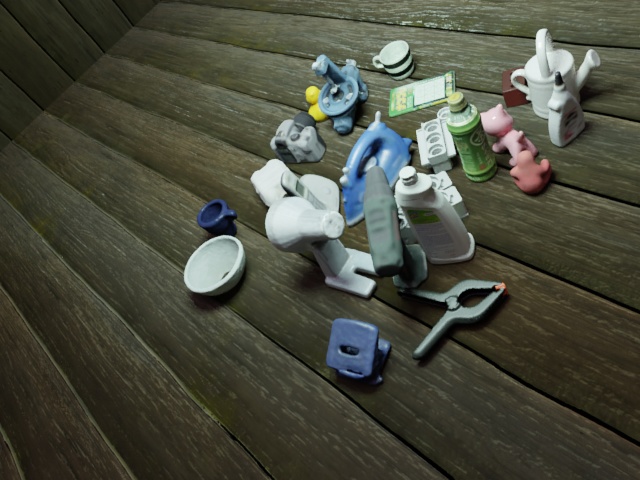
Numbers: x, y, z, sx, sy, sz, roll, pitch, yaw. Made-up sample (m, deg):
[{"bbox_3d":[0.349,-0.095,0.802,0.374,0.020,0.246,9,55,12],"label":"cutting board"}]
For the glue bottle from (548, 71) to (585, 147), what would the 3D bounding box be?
[{"bbox_3d":[0.494,-0.273,1.166,0.078,0.174,0.037,-44,44,-7],"label":"glue bottle"}]

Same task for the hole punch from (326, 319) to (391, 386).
[{"bbox_3d":[0.068,0.212,1.087,0.108,0.091,0.101,5,58,35],"label":"hole punch"}]

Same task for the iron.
[{"bbox_3d":[0.108,-0.171,1.345,0.118,0.142,0.258,15,64,40],"label":"iron"}]

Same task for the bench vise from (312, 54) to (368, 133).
[{"bbox_3d":[0.040,-0.425,1.543,0.121,0.220,0.207,-17,47,19],"label":"bench vise"}]

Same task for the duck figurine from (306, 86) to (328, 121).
[{"bbox_3d":[-0.009,-0.400,1.650,0.077,0.086,0.104,-25,45,12],"label":"duck figurine"}]

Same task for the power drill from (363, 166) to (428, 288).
[{"bbox_3d":[0.144,-0.006,1.137,0.075,0.209,0.229,-17,47,20],"label":"power drill"}]

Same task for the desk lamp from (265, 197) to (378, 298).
[{"bbox_3d":[0.011,0.004,1.208,0.202,0.214,0.118,14,63,39],"label":"desk lamp"}]

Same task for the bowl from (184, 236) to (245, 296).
[{"bbox_3d":[-0.246,0.075,1.410,0.167,0.075,0.167,-17,47,20],"label":"bowl"}]

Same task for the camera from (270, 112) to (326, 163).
[{"bbox_3d":[-0.054,-0.293,1.578,0.142,0.101,0.137,6,58,35],"label":"camera"}]

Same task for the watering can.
[{"bbox_3d":[0.499,-0.365,1.224,0.172,0.195,0.101,-18,47,19],"label":"watering can"}]

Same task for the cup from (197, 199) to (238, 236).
[{"bbox_3d":[-0.249,-0.046,1.499,0.117,0.095,0.092,-3,53,30],"label":"cup"}]

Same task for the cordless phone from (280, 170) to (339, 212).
[{"bbox_3d":[-0.029,-0.121,1.358,0.094,0.186,0.147,-16,48,21],"label":"cordless phone"}]

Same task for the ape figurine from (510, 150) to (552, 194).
[{"bbox_3d":[0.424,-0.145,1.161,0.077,0.092,0.076,2,56,33],"label":"ape figurine"}]

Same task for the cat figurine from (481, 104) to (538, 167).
[{"bbox_3d":[0.399,-0.237,1.235,0.067,0.118,0.127,-37,44,0],"label":"cat figurine"}]

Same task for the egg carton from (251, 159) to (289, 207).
[{"bbox_3d":[-0.119,-0.149,1.521,0.107,0.070,0.150,-38,44,-2],"label":"egg carton"}]
